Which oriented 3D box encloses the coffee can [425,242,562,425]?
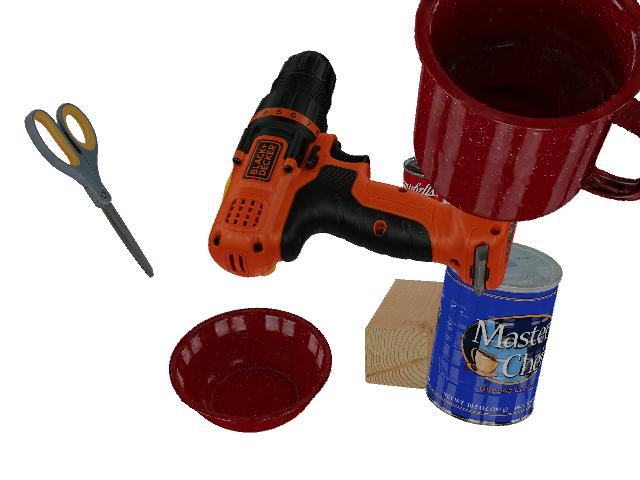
[{"bbox_3d":[0.156,0.082,0.974,0.103,0.140,0.103,6,23,-3],"label":"coffee can"}]

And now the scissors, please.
[{"bbox_3d":[-0.224,-0.061,1.094,0.016,0.201,0.096,-26,26,27],"label":"scissors"}]

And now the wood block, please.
[{"bbox_3d":[0.134,0.135,1.597,0.091,0.090,0.205,4,19,15],"label":"wood block"}]

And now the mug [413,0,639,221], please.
[{"bbox_3d":[0.093,-0.055,0.446,0.117,0.093,0.081,30,-26,16],"label":"mug"}]

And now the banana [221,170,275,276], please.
[{"bbox_3d":[-0.046,-0.038,0.884,0.070,0.037,0.197,12,34,8],"label":"banana"}]

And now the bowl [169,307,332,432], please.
[{"bbox_3d":[-0.067,0.139,1.065,0.162,0.055,0.162,-2,37,2],"label":"bowl"}]

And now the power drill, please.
[{"bbox_3d":[0.037,-0.045,0.689,0.188,0.184,0.057,9,-34,15],"label":"power drill"}]

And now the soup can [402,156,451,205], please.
[{"bbox_3d":[0.131,-0.044,1.279,0.068,0.102,0.068,0,26,0],"label":"soup can"}]
